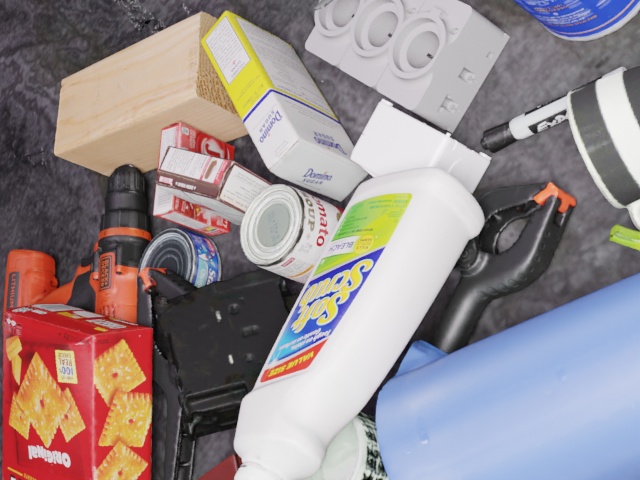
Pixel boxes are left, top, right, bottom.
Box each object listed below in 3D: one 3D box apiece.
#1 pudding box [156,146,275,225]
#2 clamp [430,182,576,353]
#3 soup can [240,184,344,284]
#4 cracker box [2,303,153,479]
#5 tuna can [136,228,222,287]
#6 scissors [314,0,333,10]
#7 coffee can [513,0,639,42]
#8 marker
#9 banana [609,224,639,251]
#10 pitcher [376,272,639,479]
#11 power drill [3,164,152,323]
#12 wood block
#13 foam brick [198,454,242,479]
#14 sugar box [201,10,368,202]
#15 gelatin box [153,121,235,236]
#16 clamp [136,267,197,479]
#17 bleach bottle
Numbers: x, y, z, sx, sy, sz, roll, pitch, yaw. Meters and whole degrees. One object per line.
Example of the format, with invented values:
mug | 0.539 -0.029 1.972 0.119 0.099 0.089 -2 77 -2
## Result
pudding box | -0.072 -0.038 0.917 0.090 0.113 0.039 15 82 43
clamp | 0.108 0.012 0.788 0.172 0.039 0.120 -47 55 16
soup can | -0.006 0.001 0.850 0.069 0.102 0.068 -17 64 38
cracker box | -0.224 0.174 0.967 0.164 0.071 0.214 8 98 46
tuna can | -0.134 0.033 1.002 0.086 0.033 0.086 -16 65 39
scissors | 0.086 -0.248 0.865 0.096 0.016 0.201 22 67 33
coffee can | 0.161 -0.213 0.747 0.103 0.140 0.103 -16 65 38
marker | 0.170 -0.093 0.781 0.121 0.020 0.020 -24 60 35
banana | 0.273 -0.039 0.641 0.198 0.069 0.037 -42 8 17
pitcher | 0.168 0.107 0.644 0.243 0.149 0.145 -31 16 27
power drill | -0.245 0.027 1.088 0.188 0.057 0.184 -17 65 38
wood block | -0.157 -0.135 1.045 0.207 0.090 0.090 -15 65 38
foam brick | -0.060 0.220 0.857 0.053 0.051 0.078 -37 53 28
sugar box | -0.033 -0.116 0.922 0.048 0.093 0.176 -44 50 24
gelatin box | -0.115 -0.056 0.989 0.030 0.073 0.089 -12 67 38
clamp | -0.100 0.112 0.922 0.165 0.036 0.210 -29 71 29
bleach bottle | 0.017 0.066 0.715 0.103 0.068 0.250 -8 44 49
